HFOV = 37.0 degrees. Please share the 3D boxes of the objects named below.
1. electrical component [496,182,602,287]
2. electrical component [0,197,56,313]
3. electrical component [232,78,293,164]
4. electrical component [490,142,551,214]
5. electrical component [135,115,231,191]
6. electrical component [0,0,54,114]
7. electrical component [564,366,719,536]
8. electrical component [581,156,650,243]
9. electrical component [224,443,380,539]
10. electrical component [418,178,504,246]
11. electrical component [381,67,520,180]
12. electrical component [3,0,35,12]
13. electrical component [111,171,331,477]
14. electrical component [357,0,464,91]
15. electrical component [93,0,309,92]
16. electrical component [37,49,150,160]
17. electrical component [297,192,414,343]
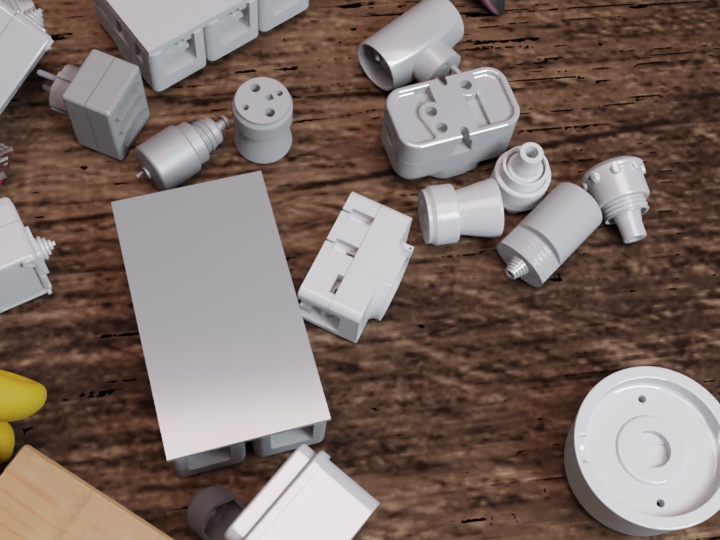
[{"bbox_3d":[0.136,-0.023,0.791,0.043,0.043,0.081,42,69,14],"label":"electrical component"},{"bbox_3d":[-0.260,-0.007,0.743,0.096,0.061,0.061,-25,70,-15],"label":"electrical component"},{"bbox_3d":[-0.073,-0.112,0.808,0.045,0.055,0.045,2,66,-4],"label":"electrical component"},{"bbox_3d":[0.122,-0.072,0.802,0.043,0.062,0.043,2,66,-4],"label":"electrical component"},{"bbox_3d":[-0.131,-0.090,0.802,0.078,0.040,0.040,-37,73,-19],"label":"electrical component"},{"bbox_3d":[-0.270,-0.158,0.787,0.061,0.062,0.096,36,85,-18],"label":"electrical component"},{"bbox_3d":[0.189,0.125,0.719,0.108,0.060,0.108,2,65,-4],"label":"electrical component"},{"bbox_3d":[0.197,-0.052,0.810,0.048,0.048,0.062,-13,75,-10],"label":"electrical component"},{"bbox_3d":[-0.039,0.160,0.657,0.057,0.113,0.078,39,69,9],"label":"electrical component"},{"bbox_3d":[0.074,-0.043,0.794,0.055,0.045,0.045,-7,67,-7],"label":"electrical component"},{"bbox_3d":[0.066,-0.108,0.815,0.095,0.059,0.053,-16,68,-11],"label":"electrical component"},{"bbox_3d":[-0.292,-0.191,0.833,0.081,0.043,0.043,-27,70,-15],"label":"electrical component"},{"bbox_3d":[-0.097,0.036,0.737,0.105,0.060,0.186,-13,67,-10],"label":"electrical component"},{"bbox_3d":[0.052,-0.168,0.849,0.077,0.044,0.079,-38,74,-19],"label":"electrical component"},{"bbox_3d":[-0.124,-0.218,0.848,0.150,0.061,0.089,-34,72,-18],"label":"electrical component"},{"bbox_3d":[-0.204,-0.129,0.800,0.077,0.065,0.047,22,66,7],"label":"electrical component"},{"bbox_3d":[0.000,0.000,0.766,0.056,0.050,0.089,24,67,7],"label":"electrical component"}]
